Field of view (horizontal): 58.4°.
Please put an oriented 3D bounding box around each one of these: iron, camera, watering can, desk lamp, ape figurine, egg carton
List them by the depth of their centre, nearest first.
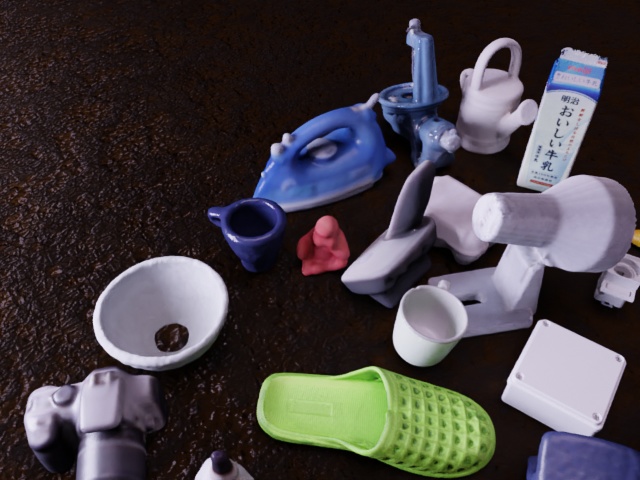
[{"bbox_3d":[-0.242,0.217,0.616,0.143,0.101,0.136,-9,48,-8],"label":"camera"},{"bbox_3d":[0.258,0.019,0.722,0.203,0.214,0.117,-9,48,-8],"label":"desk lamp"},{"bbox_3d":[0.008,0.003,0.820,0.077,0.092,0.076,24,52,21],"label":"ape figurine"},{"bbox_3d":[0.201,-0.033,0.868,0.107,0.069,0.150,-36,56,-28],"label":"egg carton"},{"bbox_3d":[-0.003,-0.141,0.921,0.259,0.141,0.118,-25,52,-21],"label":"iron"},{"bbox_3d":[0.302,-0.250,0.984,0.172,0.194,0.101,34,56,27],"label":"watering can"}]

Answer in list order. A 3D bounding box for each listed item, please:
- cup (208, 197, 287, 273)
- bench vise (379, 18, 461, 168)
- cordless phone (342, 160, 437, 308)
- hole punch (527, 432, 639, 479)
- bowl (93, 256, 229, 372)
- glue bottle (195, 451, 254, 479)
[{"bbox_3d":[-0.104,-0.002,0.823,0.117,0.095,0.092,14,49,13],"label":"cup"},{"bbox_3d":[0.184,-0.242,0.960,0.122,0.220,0.206,-31,54,-25],"label":"bench vise"},{"bbox_3d":[0.100,-0.013,0.771,0.094,0.185,0.148,27,53,23],"label":"cordless phone"},{"bbox_3d":[0.270,0.261,0.581,0.108,0.091,0.101,11,48,10],"label":"hole punch"},{"bbox_3d":[-0.197,0.105,0.738,0.167,0.075,0.167,0,47,0],"label":"bowl"},{"bbox_3d":[-0.086,0.239,0.546,0.078,0.173,0.037,19,50,17],"label":"glue bottle"}]
